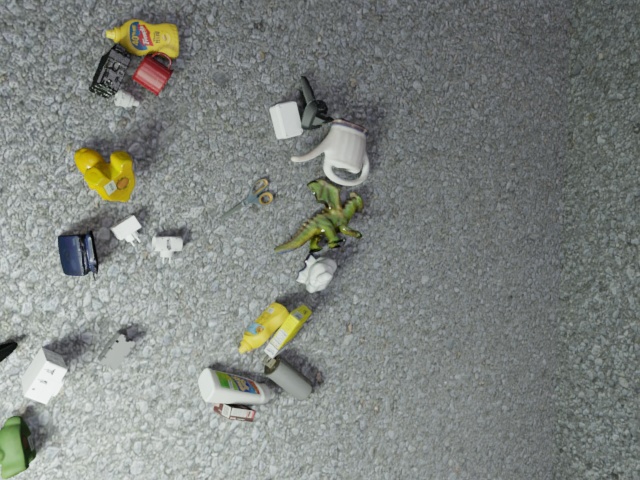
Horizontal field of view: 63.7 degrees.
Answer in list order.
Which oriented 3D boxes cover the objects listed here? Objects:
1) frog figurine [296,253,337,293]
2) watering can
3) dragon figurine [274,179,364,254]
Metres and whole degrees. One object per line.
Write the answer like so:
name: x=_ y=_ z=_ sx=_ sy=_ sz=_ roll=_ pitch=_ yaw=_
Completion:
frog figurine: x=0.007 y=0.117 z=1.728 sx=0.139 sy=0.159 sz=0.121 roll=-42 pitch=115 yaw=-25
watering can: x=0.057 y=-0.315 z=1.778 sx=0.346 sy=0.104 sz=0.225 roll=15 pitch=83 yaw=-40
dragon figurine: x=0.005 y=-0.090 z=1.781 sx=0.412 sy=0.121 sz=0.245 roll=-6 pitch=78 yaw=-35
